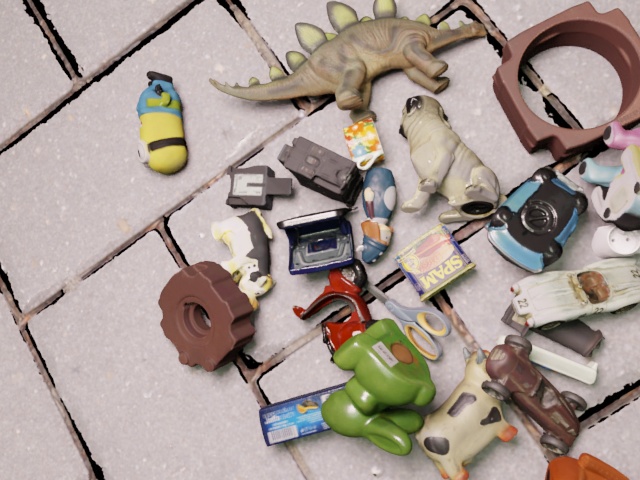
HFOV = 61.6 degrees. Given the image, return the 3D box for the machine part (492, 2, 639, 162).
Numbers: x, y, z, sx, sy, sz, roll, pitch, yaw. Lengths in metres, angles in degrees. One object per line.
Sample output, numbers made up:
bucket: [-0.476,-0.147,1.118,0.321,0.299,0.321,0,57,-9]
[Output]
machine part: [0.386,-0.238,0.824,0.201,0.087,0.201,-25,78,6]

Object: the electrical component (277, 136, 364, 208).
electrical component: [-0.001,-0.113,0.876,0.134,0.114,0.058,27,85,17]

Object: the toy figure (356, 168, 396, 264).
toy figure: [0.092,-0.038,0.868,0.064,0.058,0.154,7,82,-24]

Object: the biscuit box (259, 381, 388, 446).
biscuit box: [0.007,0.266,0.848,0.203,0.062,0.059,-18,80,10]

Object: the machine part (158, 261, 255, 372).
machine part: [-0.190,0.125,0.880,0.180,0.056,0.179,7,103,31]

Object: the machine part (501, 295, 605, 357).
machine part: [0.350,0.125,0.806,0.139,0.039,0.084,26,80,16]

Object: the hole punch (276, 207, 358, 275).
hole punch: [-0.002,-0.003,0.864,0.142,0.116,0.092,-14,97,9]

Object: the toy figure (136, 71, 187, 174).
toy figure: [-0.284,-0.210,0.970,0.089,0.082,0.180,-2,79,14]

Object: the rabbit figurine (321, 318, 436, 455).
rabbit figurine: [0.078,0.219,0.758,0.159,0.121,0.170,42,119,11]

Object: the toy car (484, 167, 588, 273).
toy car: [0.313,-0.025,0.800,0.109,0.103,0.161,37,76,8]

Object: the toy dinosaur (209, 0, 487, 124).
toy dinosaur: [0.049,-0.296,0.901,0.472,0.105,0.198,-18,71,0]

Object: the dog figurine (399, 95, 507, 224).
dog figurine: [0.211,-0.136,0.851,0.172,0.121,0.190,15,65,-19]

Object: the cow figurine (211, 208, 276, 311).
cow figurine: [-0.115,0.034,0.907,0.098,0.068,0.167,-20,79,3]

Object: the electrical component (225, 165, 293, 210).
electrical component: [-0.101,-0.091,0.929,0.119,0.047,0.074,-1,82,12]

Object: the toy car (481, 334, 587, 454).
toy car: [0.306,0.218,0.749,0.202,0.053,0.089,44,64,-15]

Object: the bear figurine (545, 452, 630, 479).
bear figurine: [0.406,0.367,0.717,0.196,0.132,0.120,13,109,18]

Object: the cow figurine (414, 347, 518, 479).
cow figurine: [0.223,0.243,0.789,0.195,0.085,0.127,-38,87,-10]

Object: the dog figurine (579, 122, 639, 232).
dog figurine: [0.498,-0.090,0.744,0.219,0.108,0.192,3,47,-2]

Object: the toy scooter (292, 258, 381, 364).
toy scooter: [0.031,0.129,0.856,0.135,0.075,0.184,-23,77,12]

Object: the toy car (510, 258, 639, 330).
toy car: [0.374,0.076,0.773,0.202,0.056,0.073,-11,62,-7]
